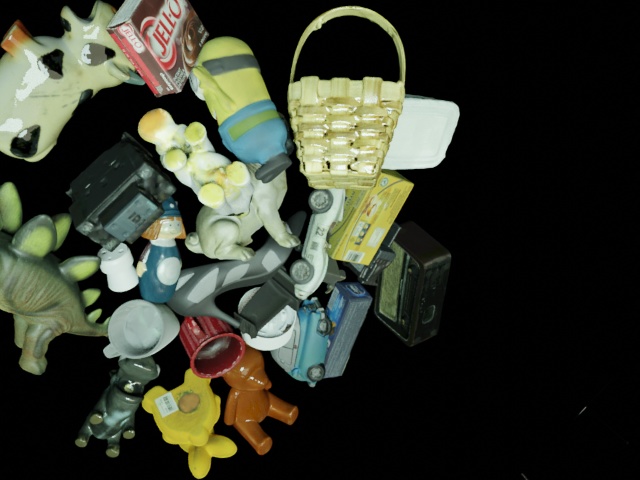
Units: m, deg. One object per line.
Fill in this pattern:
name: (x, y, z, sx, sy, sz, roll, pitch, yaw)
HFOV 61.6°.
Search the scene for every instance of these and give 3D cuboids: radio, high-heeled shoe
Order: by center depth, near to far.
high-heeled shoe: (-0.135, 0.023, 0.852, 0.145, 0.086, 0.249, 34, 70, -5)
radio: (0.177, 0.090, 1.055, 0.073, 0.131, 0.229, -20, 131, -25)

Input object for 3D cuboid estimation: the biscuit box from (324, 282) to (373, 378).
biscuit box: (0.037, 0.180, 1.071, 0.063, 0.059, 0.202, 2, 120, -35)

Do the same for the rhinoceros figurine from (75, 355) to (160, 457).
rhinoceros figurine: (-0.312, 0.254, 0.843, 0.073, 0.112, 0.190, 28, 118, -16)

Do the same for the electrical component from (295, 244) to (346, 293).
electrical component: (-0.002, 0.050, 0.941, 0.102, 0.078, 0.045, 13, 136, -47)

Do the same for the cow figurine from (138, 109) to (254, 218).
cow figurine: (-0.154, -0.097, 0.685, 0.068, 0.167, 0.098, -46, 165, -7)

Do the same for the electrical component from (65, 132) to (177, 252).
electrical component: (-0.240, -0.055, 0.647, 0.115, 0.134, 0.058, -46, 135, 0)

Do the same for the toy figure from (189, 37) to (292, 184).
toy figure: (-0.093, -0.162, 0.667, 0.089, 0.180, 0.082, -33, 180, -21)

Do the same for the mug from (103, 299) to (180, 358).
mug: (-0.260, 0.138, 0.798, 0.109, 0.081, 0.107, -42, 171, 2)

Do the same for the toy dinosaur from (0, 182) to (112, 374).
toy dinosaur: (-0.396, 0.031, 0.627, 0.198, 0.105, 0.470, -52, 145, -3)

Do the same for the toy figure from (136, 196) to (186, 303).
toy figure: (-0.219, 0.008, 0.749, 0.064, 0.058, 0.154, -40, 141, -73)

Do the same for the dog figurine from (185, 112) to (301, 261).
dog figurine: (-0.117, -0.079, 0.760, 0.172, 0.121, 0.190, -19, 115, -25)

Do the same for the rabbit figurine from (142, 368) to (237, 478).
rabbit figurine: (-0.217, 0.327, 0.952, 0.122, 0.162, 0.173, -32, 153, -30)

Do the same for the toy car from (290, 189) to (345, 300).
toy car: (-0.002, -0.003, 0.860, 0.073, 0.056, 0.201, 39, 65, -81)

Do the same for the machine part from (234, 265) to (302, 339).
machine part: (-0.083, 0.105, 0.896, 0.139, 0.084, 0.039, -40, 173, -34)

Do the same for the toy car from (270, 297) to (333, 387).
toy car: (-0.041, 0.187, 0.995, 0.103, 0.109, 0.161, 3, 111, -17)

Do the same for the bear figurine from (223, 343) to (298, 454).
bear figurine: (-0.117, 0.275, 0.988, 0.120, 0.132, 0.195, -38, 146, -41)

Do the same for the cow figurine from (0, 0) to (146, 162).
cow figurine: (-0.278, -0.169, 0.573, 0.127, 0.086, 0.195, 35, 95, -39)

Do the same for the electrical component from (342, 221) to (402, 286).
electrical component: (0.101, 0.018, 0.988, 0.047, 0.075, 0.119, 12, 117, -41)

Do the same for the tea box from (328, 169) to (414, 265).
tea box: (0.073, -0.048, 0.925, 0.098, 0.068, 0.169, 14, 111, -42)
